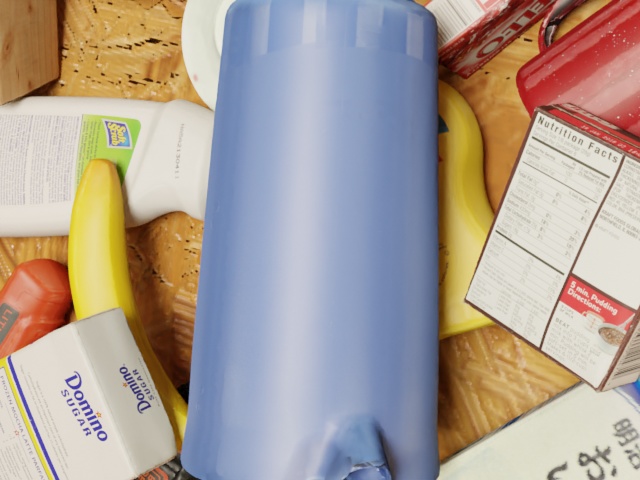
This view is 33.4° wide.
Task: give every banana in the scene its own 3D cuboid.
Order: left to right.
[{"bbox_3d":[-0.115,0.049,0.646,0.070,0.037,0.198,-30,77,14],"label":"banana"}]

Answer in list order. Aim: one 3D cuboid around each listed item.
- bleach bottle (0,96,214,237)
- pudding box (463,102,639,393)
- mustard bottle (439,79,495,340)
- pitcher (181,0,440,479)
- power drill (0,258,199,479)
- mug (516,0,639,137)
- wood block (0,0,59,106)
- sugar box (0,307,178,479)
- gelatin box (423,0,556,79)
[{"bbox_3d":[-0.152,-0.043,0.705,0.251,0.068,0.102,4,91,21],"label":"bleach bottle"},{"bbox_3d":[0.127,0.003,0.509,0.090,0.039,0.114,36,119,35],"label":"pudding box"},{"bbox_3d":[0.050,-0.037,0.618,0.096,0.058,0.191,-20,81,30],"label":"mustard bottle"},{"bbox_3d":[-0.004,0.001,0.553,0.149,0.144,0.243,4,93,28],"label":"pitcher"},{"bbox_3d":[-0.139,0.095,0.700,0.188,0.057,0.184,38,100,20],"label":"power drill"},{"bbox_3d":[0.153,-0.088,0.562,0.082,0.093,0.117,-35,59,24],"label":"mug"},{"bbox_3d":[-0.229,-0.201,0.684,0.091,0.090,0.206,8,113,11],"label":"wood block"},{"bbox_3d":[-0.167,0.111,0.637,0.177,0.048,0.093,-24,87,35],"label":"sugar box"},{"bbox_3d":[0.099,-0.131,0.590,0.089,0.073,0.030,-38,76,18],"label":"gelatin box"}]
